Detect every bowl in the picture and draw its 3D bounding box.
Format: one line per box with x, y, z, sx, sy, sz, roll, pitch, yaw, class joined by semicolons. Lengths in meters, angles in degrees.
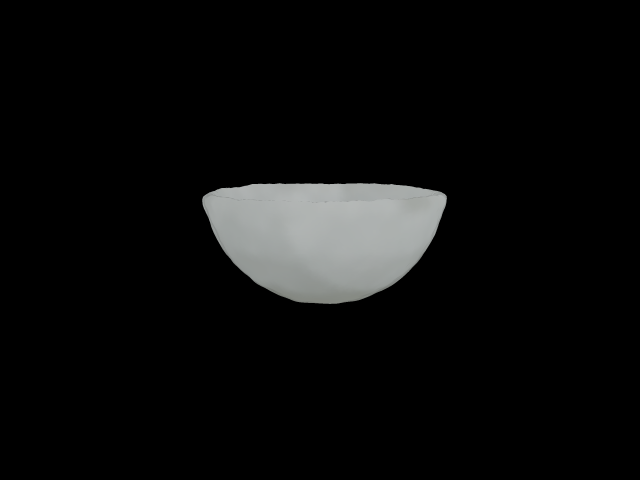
0.004;0.001;0.400;0.167;0.075;0.167;0;9;0;bowl
